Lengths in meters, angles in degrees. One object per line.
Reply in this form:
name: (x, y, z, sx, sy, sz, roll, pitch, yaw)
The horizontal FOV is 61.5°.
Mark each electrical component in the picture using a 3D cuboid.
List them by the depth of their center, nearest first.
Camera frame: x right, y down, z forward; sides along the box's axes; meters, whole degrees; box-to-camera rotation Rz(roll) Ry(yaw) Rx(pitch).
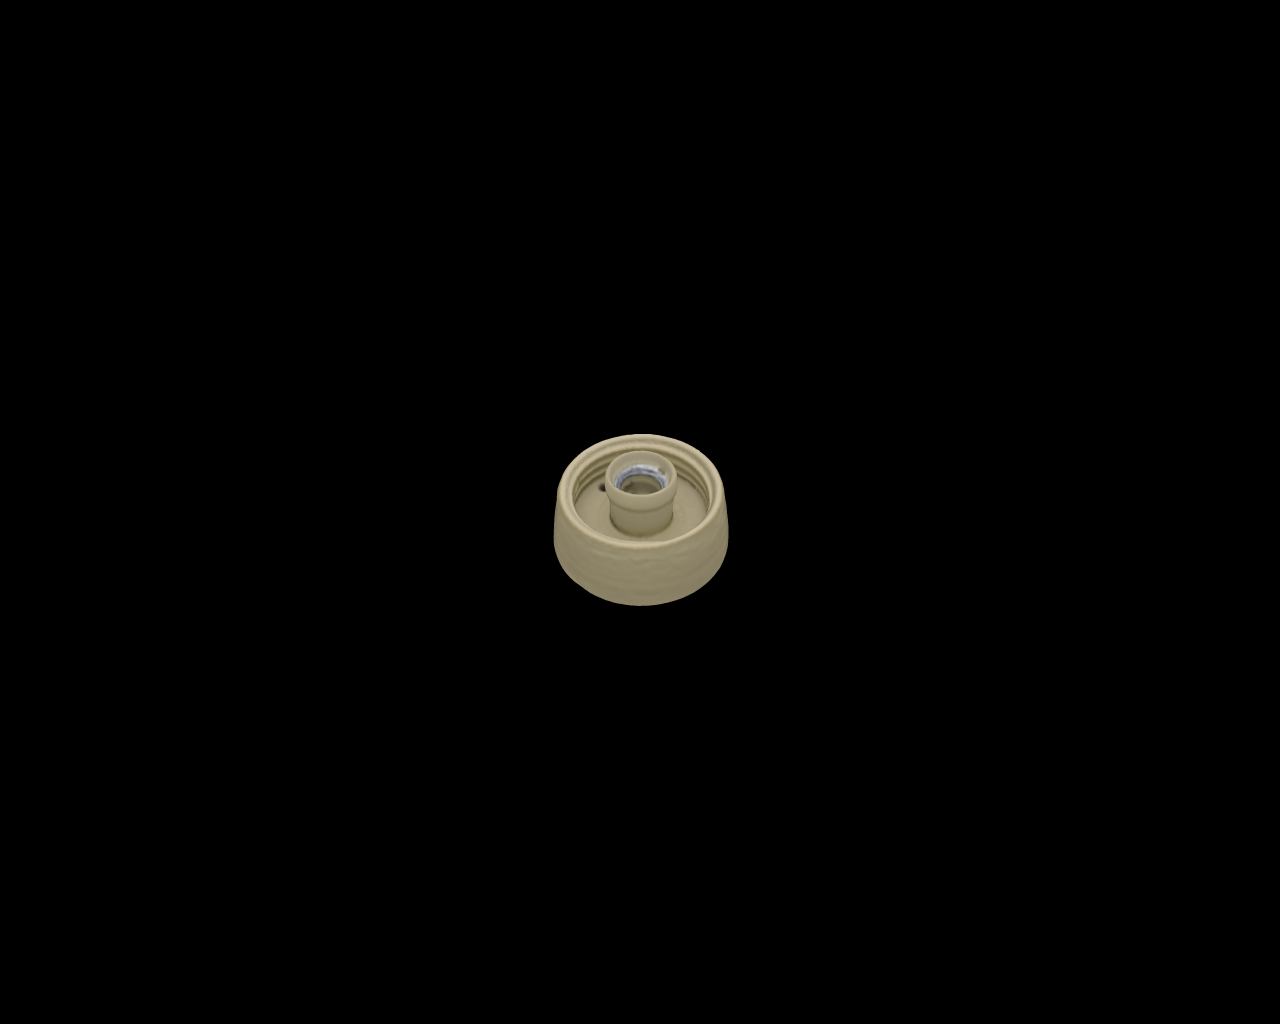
electrical component: (0.001, -0.003, 0.650, 0.108, 0.108, 0.060, 0, -44, 0)
